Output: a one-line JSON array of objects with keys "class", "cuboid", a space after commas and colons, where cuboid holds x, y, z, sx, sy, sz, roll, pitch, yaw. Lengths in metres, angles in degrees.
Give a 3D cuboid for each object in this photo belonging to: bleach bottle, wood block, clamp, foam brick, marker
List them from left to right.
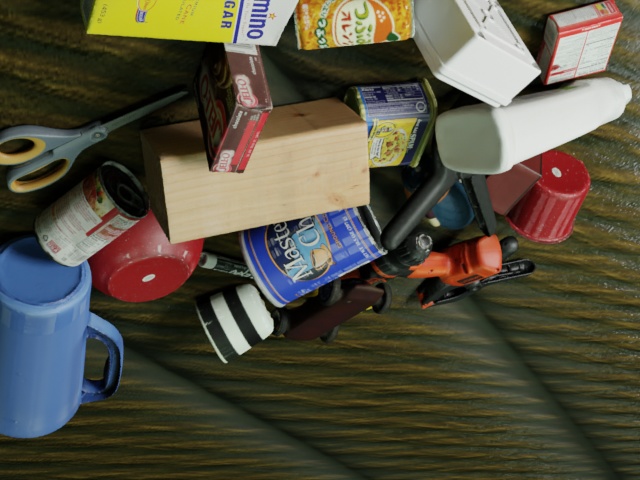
[{"class": "marker", "cuboid": [-0.099, 0.035, 1.305, 0.120, 0.020, 0.020, 16, 134, -45]}, {"class": "wood block", "cuboid": [-0.063, -0.072, 1.054, 0.205, 0.091, 0.090, -12, 118, -17]}, {"class": "clamp", "cuboid": [0.163, -0.081, 1.187, 0.164, 0.036, 0.210, -1, 121, -38]}, {"class": "clamp", "cuboid": [0.214, 0.046, 1.485, 0.171, 0.039, 0.120, -23, 147, 6]}, {"class": "foam brick", "cuboid": [0.220, -0.079, 1.261, 0.051, 0.053, 0.078, 26, 132, -13]}, {"class": "bleach bottle", "cuboid": [0.243, -0.130, 1.119, 0.250, 0.068, 0.103, -19, -165, -33]}]

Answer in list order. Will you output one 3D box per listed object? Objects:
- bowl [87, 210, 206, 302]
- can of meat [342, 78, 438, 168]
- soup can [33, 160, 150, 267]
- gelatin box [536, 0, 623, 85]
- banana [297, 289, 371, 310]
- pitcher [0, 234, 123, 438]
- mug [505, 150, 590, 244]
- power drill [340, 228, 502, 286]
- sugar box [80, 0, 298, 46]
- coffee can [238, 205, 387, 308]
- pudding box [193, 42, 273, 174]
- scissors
[{"class": "bowl", "cuboid": [-0.197, 0.022, 1.194, 0.162, 0.055, 0.162, -15, 149, -9]}, {"class": "can of meat", "cuboid": [0.066, -0.119, 1.119, 0.083, 0.057, 0.102, -7, 147, -18]}, {"class": "soup can", "cuboid": [-0.233, -0.025, 1.085, 0.102, 0.068, 0.068, -34, 147, 22]}, {"class": "gelatin box", "cuboid": [0.271, -0.207, 1.124, 0.073, 0.030, 0.089, -16, 152, -8]}, {"class": "banana", "cuboid": [0.018, 0.070, 1.411, 0.070, 0.037, 0.197, -39, 145, 28]}, {"class": "pitcher", "cuboid": [-0.310, 0.108, 1.194, 0.149, 0.145, 0.243, -32, 157, -37]}, {"class": "mug", "cuboid": [0.290, -0.061, 1.321, 0.117, 0.093, 0.082, -31, 152, -32]}, {"class": "power drill", "cuboid": [0.133, 0.022, 1.337, 0.187, 0.057, 0.185, 2, 168, -31]}, {"class": "sugar box", "cuboid": [-0.103, -0.211, 0.887, 0.175, 0.048, 0.093, 0, 144, -28]}, {"class": "coffee can", "cuboid": [-0.008, 0.002, 1.223, 0.140, 0.103, 0.102, -27, 149, 12]}, {"class": "pudding box", "cuboid": [-0.081, -0.130, 0.961, 0.039, 0.113, 0.090, 5, 142, -22]}, {"class": "scissors", "cuboid": [-0.230, -0.107, 1.008, 0.202, 0.016, 0.096, -31, 148, 18]}]
